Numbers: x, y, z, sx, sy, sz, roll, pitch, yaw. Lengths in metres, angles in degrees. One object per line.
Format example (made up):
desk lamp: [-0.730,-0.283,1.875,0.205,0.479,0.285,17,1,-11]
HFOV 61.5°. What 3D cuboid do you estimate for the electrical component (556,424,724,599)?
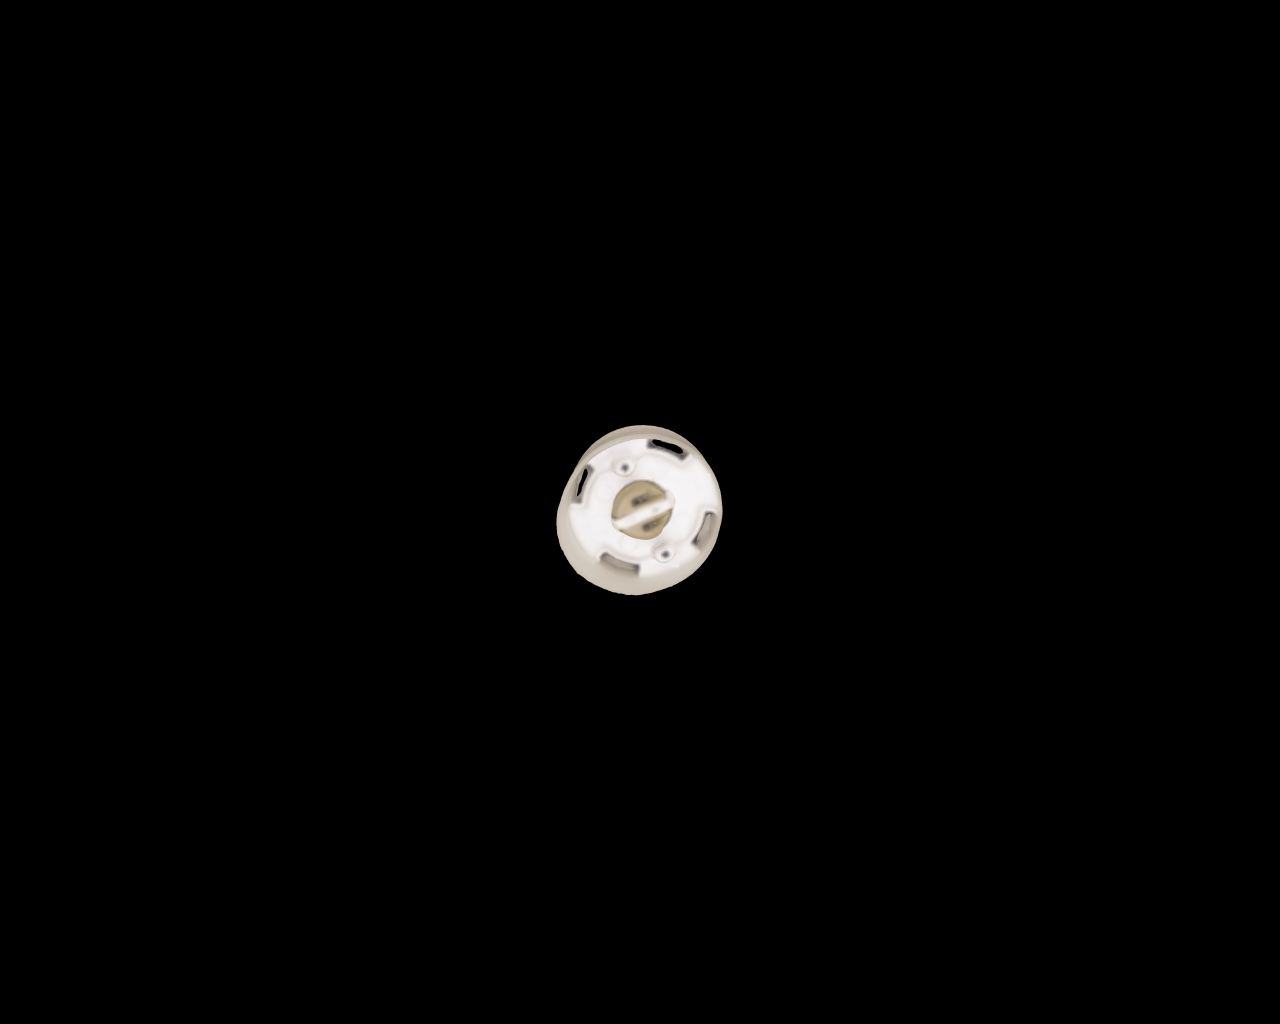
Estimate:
electrical component: [0.001,-0.003,0.650,0.099,0.099,0.064,0,20,0]
